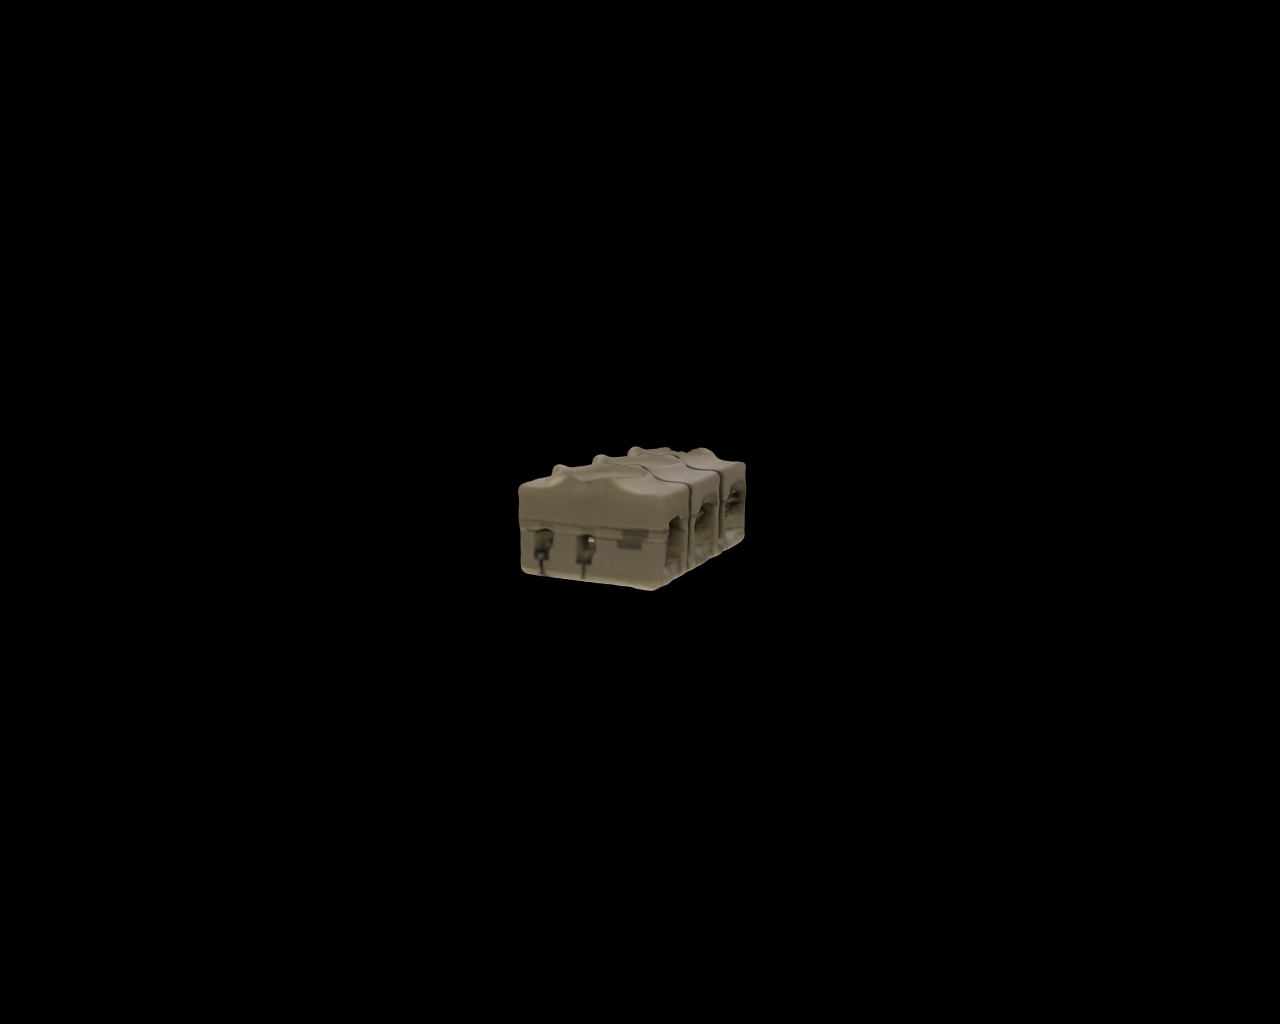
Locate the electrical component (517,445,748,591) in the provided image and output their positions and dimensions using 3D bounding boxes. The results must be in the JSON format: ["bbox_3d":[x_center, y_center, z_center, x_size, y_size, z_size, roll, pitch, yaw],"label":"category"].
[{"bbox_3d":[0.001,-0.003,0.650,0.089,0.061,0.150,4,10,23],"label":"electrical component"}]
